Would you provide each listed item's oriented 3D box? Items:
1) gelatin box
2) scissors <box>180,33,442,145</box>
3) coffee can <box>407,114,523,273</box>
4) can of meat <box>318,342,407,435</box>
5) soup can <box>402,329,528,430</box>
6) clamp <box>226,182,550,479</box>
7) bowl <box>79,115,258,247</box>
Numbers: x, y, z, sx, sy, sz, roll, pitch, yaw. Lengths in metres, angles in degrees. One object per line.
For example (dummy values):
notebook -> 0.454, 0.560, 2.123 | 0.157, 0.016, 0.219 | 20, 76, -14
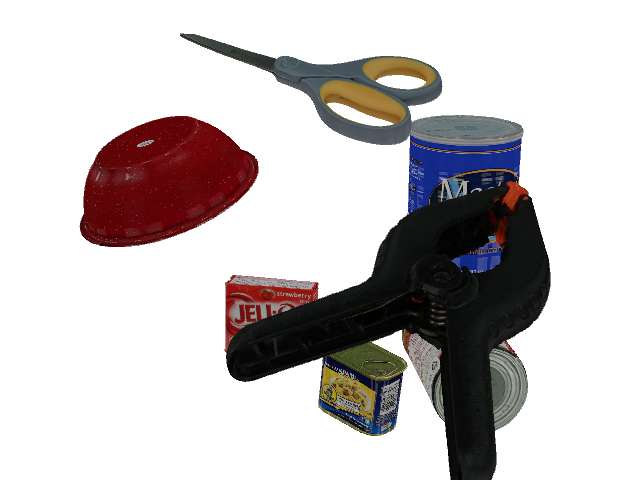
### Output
gelatin box -> -0.048, 0.075, 1.033 | 0.089, 0.073, 0.030 | 5, 16, 10
scissors -> -0.001, -0.119, 0.724 | 0.096, 0.016, 0.202 | -29, 46, -27
coffee can -> 0.131, -0.037, 0.984 | 0.103, 0.140, 0.103 | 0, 18, 0
can of meat -> 0.046, 0.167, 1.233 | 0.102, 0.084, 0.057 | 24, 30, 36
soup can -> 0.101, 0.084, 0.757 | 0.068, 0.068, 0.102 | 0, 19, -8
clamp -> 0.057, 0.035, 0.465 | 0.120, 0.039, 0.171 | 36, 55, 23
bowl -> -0.136, -0.060, 0.897 | 0.162, 0.055, 0.162 | -15, 28, 8
